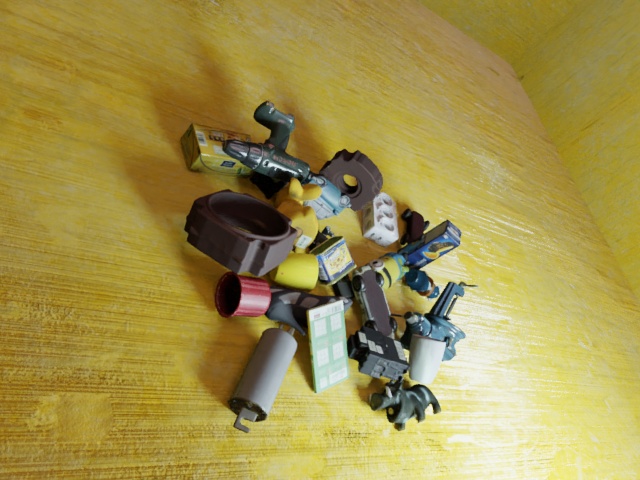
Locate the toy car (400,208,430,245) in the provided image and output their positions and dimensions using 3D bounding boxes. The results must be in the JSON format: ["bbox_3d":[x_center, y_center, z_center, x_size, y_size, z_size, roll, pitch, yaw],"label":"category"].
[{"bbox_3d":[0.291,-0.020,1.657,0.089,0.053,0.202,32,37,-13],"label":"toy car"}]

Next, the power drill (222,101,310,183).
[{"bbox_3d":[-0.128,-0.245,1.317,0.232,0.086,0.207,24,40,-28],"label":"power drill"}]

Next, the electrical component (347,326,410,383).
[{"bbox_3d":[0.127,0.258,1.227,0.134,0.058,0.115,21,20,-11],"label":"electrical component"}]

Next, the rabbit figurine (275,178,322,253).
[{"bbox_3d":[-0.071,-0.076,1.303,0.122,0.162,0.173,12,32,-22],"label":"rabbit figurine"}]

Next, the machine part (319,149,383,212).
[{"bbox_3d":[0.083,-0.163,1.489,0.179,0.179,0.056,42,41,-9],"label":"machine part"}]

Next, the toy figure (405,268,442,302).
[{"bbox_3d":[0.295,0.125,1.524,0.154,0.064,0.058,35,31,-47],"label":"toy figure"}]

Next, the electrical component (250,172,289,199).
[{"bbox_3d":[-0.118,-0.165,1.391,0.075,0.048,0.119,45,38,-6],"label":"electrical component"}]

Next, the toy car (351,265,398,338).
[{"bbox_3d":[0.132,0.160,1.327,0.073,0.056,0.201,-9,76,-29],"label":"toy car"}]

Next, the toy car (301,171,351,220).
[{"bbox_3d":[-0.003,-0.106,1.402,0.161,0.103,0.109,35,-7,-41],"label":"toy car"}]

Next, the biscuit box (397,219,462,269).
[{"bbox_3d":[0.300,0.025,1.508,0.062,0.202,0.059,39,43,-16],"label":"biscuit box"}]

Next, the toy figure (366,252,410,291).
[{"bbox_3d":[0.182,0.083,1.447,0.180,0.082,0.089,-16,69,-51],"label":"toy figure"}]

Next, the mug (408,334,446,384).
[{"bbox_3d":[0.252,0.286,1.285,0.109,0.081,0.107,24,79,-60],"label":"mug"}]

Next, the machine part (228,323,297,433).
[{"bbox_3d":[-0.107,0.254,1.027,0.079,0.079,0.243,39,44,-13],"label":"machine part"}]

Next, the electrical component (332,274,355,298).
[{"bbox_3d":[0.064,0.126,1.343,0.063,0.021,0.094,2,60,-44],"label":"electrical component"}]

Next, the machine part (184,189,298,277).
[{"bbox_3d":[-0.163,-0.022,1.134,0.202,0.087,0.201,32,25,12],"label":"machine part"}]

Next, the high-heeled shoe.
[{"bbox_3d":[-0.033,0.139,1.214,0.145,0.086,0.248,42,27,19],"label":"high-heeled shoe"}]

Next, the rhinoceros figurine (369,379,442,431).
[{"bbox_3d":[0.194,0.369,1.227,0.190,0.073,0.112,6,57,-41],"label":"rhinoceros figurine"}]

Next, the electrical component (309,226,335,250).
[{"bbox_3d":[-0.004,-0.004,1.369,0.078,0.045,0.102,47,38,-5],"label":"electrical component"}]

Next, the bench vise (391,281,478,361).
[{"bbox_3d":[0.308,0.200,1.402,0.223,0.129,0.240,39,75,-23],"label":"bench vise"}]

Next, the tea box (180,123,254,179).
[{"bbox_3d":[-0.240,-0.213,1.298,0.169,0.068,0.098,5,56,-43],"label":"tea box"}]
